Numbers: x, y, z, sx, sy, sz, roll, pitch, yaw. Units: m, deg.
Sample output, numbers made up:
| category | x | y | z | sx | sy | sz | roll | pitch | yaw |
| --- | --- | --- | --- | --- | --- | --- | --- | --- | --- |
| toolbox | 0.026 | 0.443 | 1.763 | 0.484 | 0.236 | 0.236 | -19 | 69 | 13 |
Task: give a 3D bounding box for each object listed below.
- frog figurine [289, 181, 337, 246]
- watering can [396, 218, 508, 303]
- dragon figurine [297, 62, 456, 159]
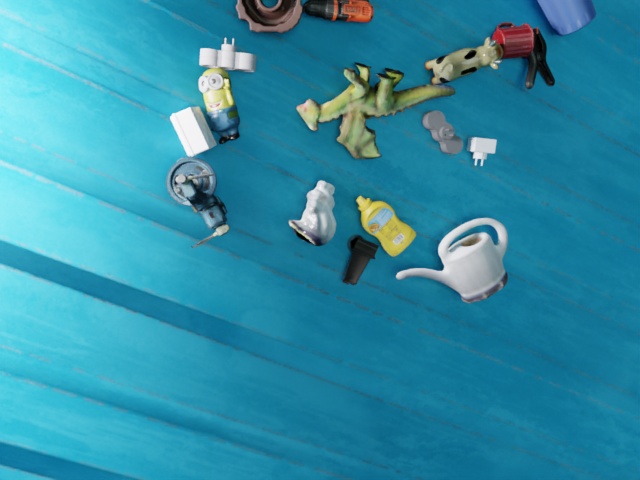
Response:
| category | x | y | z | sx | sy | sz | roll | pitch | yaw |
| --- | --- | --- | --- | --- | --- | --- | --- | --- | --- |
| frog figurine | 0.004 | -0.068 | 1.360 | 0.160 | 0.124 | 0.135 | -52 | 138 | -9 |
| watering can | 0.398 | 0.083 | 1.466 | 0.349 | 0.105 | 0.222 | -31 | 105 | -6 |
| dragon figurine | 0.144 | -0.332 | 1.371 | 0.410 | 0.124 | 0.238 | 9 | 114 | -11 |
